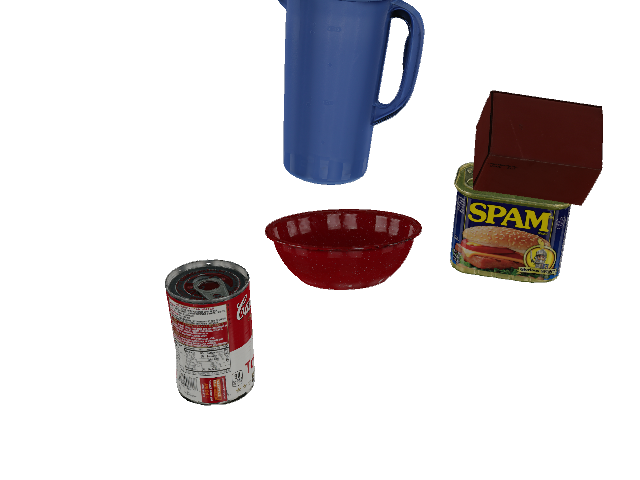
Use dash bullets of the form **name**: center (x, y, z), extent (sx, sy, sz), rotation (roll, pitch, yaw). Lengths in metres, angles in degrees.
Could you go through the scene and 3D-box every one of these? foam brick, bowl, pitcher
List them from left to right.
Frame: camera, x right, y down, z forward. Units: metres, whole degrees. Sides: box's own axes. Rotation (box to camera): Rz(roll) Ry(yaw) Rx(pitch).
- **pitcher**: center (0.025, -0.195, 1.311), extent (0.144, 0.243, 0.149), rotation (-9, 29, -27)
- **bowl**: center (0.024, 0.012, 1.098), extent (0.162, 0.055, 0.162), rotation (-2, 15, 0)
- **foam brick**: center (0.147, -0.062, 0.723), extent (0.078, 0.051, 0.053), rotation (9, -25, -1)

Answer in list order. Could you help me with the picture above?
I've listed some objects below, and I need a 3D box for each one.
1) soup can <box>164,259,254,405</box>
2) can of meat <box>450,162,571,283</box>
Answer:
- **soup can**: center (-0.090, 0.076, 0.878), extent (0.068, 0.102, 0.068), rotation (-1, 27, 1)
- **can of meat**: center (0.164, -0.014, 0.927), extent (0.102, 0.084, 0.057), rotation (9, 33, 11)
